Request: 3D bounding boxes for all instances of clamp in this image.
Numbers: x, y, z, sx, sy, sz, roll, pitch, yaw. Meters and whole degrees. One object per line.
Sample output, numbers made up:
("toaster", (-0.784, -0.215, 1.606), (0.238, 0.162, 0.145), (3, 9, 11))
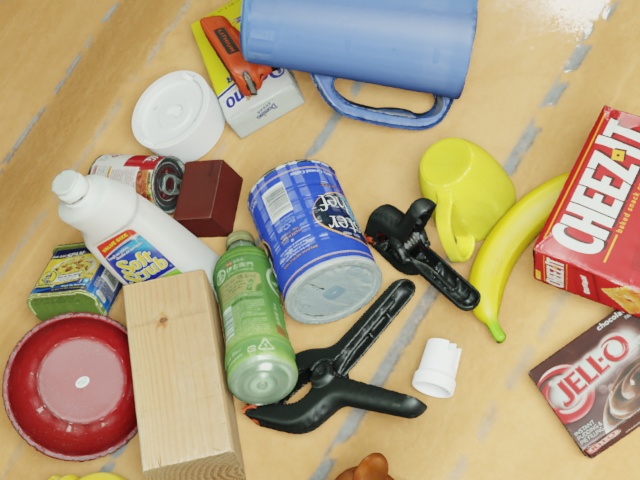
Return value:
("clamp", (0.087, -0.003, 1.043), (0.039, 0.120, 0.172), (-29, 27, -20))
("clamp", (0.015, 0.141, 1.038), (0.210, 0.036, 0.164), (-32, 35, 18))

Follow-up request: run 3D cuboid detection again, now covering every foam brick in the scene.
("foam brick", (-0.128, -0.047, 1.225), (0.053, 0.051, 0.078), (-2, 64, 26))

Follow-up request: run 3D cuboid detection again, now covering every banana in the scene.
("banana", (0.196, 0.005, 1.037), (0.070, 0.037, 0.197), (27, 80, 23))

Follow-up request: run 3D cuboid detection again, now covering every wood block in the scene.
("wood block", (-0.139, 0.146, 1.090), (0.091, 0.090, 0.206), (-12, 58, -1))

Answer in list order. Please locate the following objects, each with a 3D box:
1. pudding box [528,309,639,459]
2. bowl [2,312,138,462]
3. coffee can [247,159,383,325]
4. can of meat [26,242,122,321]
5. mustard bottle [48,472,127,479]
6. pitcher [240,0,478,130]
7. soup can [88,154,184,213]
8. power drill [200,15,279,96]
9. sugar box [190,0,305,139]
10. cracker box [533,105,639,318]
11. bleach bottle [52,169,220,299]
("pudding box", (0.254, 0.123, 0.939), (0.113, 0.039, 0.090), (-36, 53, 6))
("bowl", (-0.252, 0.151, 1.127), (0.162, 0.055, 0.162), (4, 75, -14))
("coffee can", (-0.007, 0.001, 1.103), (0.103, 0.102, 0.140), (-30, 54, 10))
("can of meat", (-0.278, 0.051, 1.232), (0.102, 0.057, 0.084), (-6, 41, 25))
("mustard bottle", (-0.215, 0.292, 1.087), (0.192, 0.058, 0.096), (25, 82, 36))
("pitcher", (0.041, -0.217, 1.128), (0.243, 0.145, 0.149), (7, 67, 1))
("soup can", (-0.218, -0.068, 1.274), (0.102, 0.068, 0.068), (5, 67, 30))
("power drill", (-0.041, -0.266, 1.238), (0.187, 0.057, 0.184), (-30, 62, 0))
("sugar box", (-0.090, -0.216, 1.298), (0.093, 0.048, 0.176), (-29, 53, 9))
("cracker box", (0.315, -0.009, 0.924), (0.214, 0.072, 0.164), (22, 70, 22))
("bleach bottle", (-0.197, 0.001, 1.111), (0.103, 0.250, 0.068), (-15, 58, 20))
